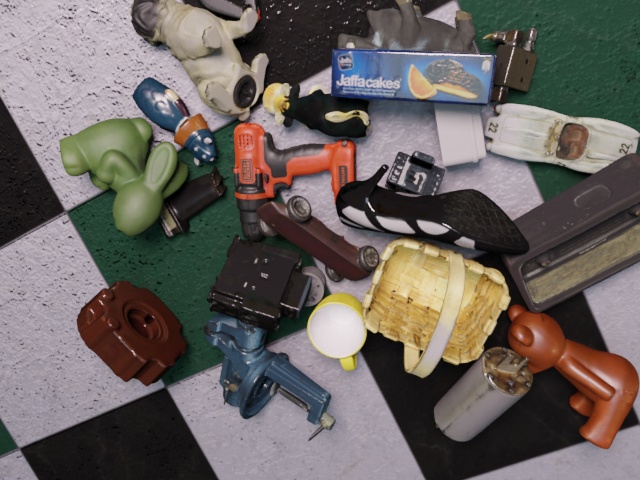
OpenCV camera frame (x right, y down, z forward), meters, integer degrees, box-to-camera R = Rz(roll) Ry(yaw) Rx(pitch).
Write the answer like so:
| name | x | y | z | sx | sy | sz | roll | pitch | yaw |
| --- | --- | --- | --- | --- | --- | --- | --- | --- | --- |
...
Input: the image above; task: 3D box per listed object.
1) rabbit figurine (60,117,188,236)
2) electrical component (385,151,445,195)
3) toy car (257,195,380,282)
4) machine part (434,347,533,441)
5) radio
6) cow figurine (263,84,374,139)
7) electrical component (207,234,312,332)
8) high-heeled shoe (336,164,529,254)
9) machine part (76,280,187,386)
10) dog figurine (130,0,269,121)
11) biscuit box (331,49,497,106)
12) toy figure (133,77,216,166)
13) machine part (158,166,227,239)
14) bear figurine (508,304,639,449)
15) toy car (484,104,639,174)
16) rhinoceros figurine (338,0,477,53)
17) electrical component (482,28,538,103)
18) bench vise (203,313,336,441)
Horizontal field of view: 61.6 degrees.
| name | x | y | z | sx | sy | sz | roll | pitch | yaw |
| --- | --- | --- | --- | --- | --- | --- | --- | --- | --- |
| rabbit figurine | -0.282 | -0.091 | 0.819 | 0.159 | 0.121 | 0.170 | -25 | 76 | -5 |
| electrical component | 0.134 | -0.089 | 0.753 | 0.075 | 0.119 | 0.047 | 22 | 92 | 1 |
| toy car | -0.002 | -0.002 | 0.793 | 0.202 | 0.053 | 0.089 | 35 | 146 | -24 |
| machine part | 0.238 | 0.232 | 0.798 | 0.079 | 0.079 | 0.243 | 23 | 135 | 3 |
| radio | 0.362 | -0.006 | 0.734 | 0.230 | 0.073 | 0.131 | -33 | 128 | 14 |
| cow figurine | -0.008 | -0.184 | 0.767 | 0.167 | 0.098 | 0.068 | 10 | 111 | 6 |
| electrical component | -0.082 | 0.065 | 0.782 | 0.134 | 0.058 | 0.115 | 15 | 61 | 6 |
| high-heeled shoe | 0.140 | -0.016 | 0.728 | 0.249 | 0.086 | 0.145 | 30 | 146 | -1 |
| machine part | -0.292 | 0.143 | 0.856 | 0.056 | 0.179 | 0.179 | -41 | 94 | 12 |
| dog figurine | -0.185 | -0.270 | 0.791 | 0.191 | 0.121 | 0.172 | 23 | 128 | 30 |
| biscuit box | 0.116 | -0.208 | 0.682 | 0.203 | 0.059 | 0.062 | 7 | 110 | 15 |
| toy figure | -0.214 | -0.181 | 0.821 | 0.154 | 0.064 | 0.058 | 42 | 68 | -7 |
| machine part | -0.210 | -0.062 | 0.861 | 0.139 | 0.039 | 0.084 | -31 | 88 | 17 |
| bear figurine | 0.350 | 0.189 | 0.786 | 0.196 | 0.120 | 0.131 | 23 | 109 | 5 |
| toy car | 0.330 | -0.139 | 0.743 | 0.202 | 0.056 | 0.073 | 12 | 105 | 6 |
| rhinoceros figurine | 0.120 | -0.269 | 0.740 | 0.190 | 0.073 | 0.112 | 10 | 108 | 10 |
| electrical component | 0.253 | -0.238 | 0.731 | 0.045 | 0.078 | 0.102 | 26 | 117 | 46 |
| bench vise | -0.072 | 0.207 | 0.846 | 0.241 | 0.129 | 0.223 | 30 | 115 | 21 |
